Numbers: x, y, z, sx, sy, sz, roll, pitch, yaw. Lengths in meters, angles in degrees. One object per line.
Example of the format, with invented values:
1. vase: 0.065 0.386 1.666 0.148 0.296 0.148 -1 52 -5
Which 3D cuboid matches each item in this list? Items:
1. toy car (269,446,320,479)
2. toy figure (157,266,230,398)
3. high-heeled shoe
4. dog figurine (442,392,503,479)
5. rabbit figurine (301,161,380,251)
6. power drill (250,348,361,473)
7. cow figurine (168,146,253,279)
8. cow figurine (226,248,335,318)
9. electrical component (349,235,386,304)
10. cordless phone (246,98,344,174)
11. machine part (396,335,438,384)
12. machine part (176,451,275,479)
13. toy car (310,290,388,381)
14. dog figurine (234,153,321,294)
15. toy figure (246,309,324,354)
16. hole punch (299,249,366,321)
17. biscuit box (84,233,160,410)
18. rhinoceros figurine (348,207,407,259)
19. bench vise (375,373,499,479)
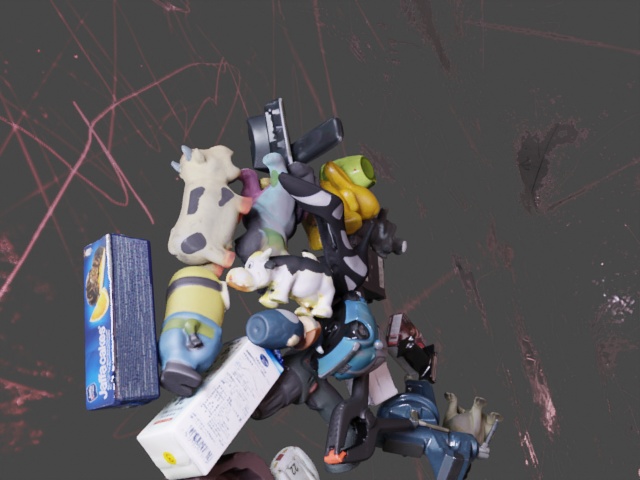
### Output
1. toy car: -0.013 0.401 0.796 0.201 0.056 0.073 61 35 -9
2. toy figure: -0.168 0.109 0.701 0.089 0.082 0.180 50 27 -29
3. high-heeled shoe: -0.002 -0.003 0.881 0.248 0.086 0.145 29 89 -35
4. dog figurine: 0.323 0.463 1.201 0.172 0.121 0.190 42 56 -28
5. rabbit figurine: 0.040 -0.068 1.073 0.173 0.122 0.162 -14 61 -38
6. power drill: -0.009 0.270 0.864 0.207 0.086 0.232 54 34 -8
7. cow figurine: -0.170 -0.055 0.799 0.127 0.085 0.195 24 63 -22
8. cow figurine: -0.053 0.053 0.795 0.167 0.068 0.098 24 70 -30
9. electrical component: 0.076 0.058 1.103 0.134 0.058 0.115 31 47 -41
10. cordless phone: -0.040 -0.201 0.975 0.088 0.184 0.146 9 65 -47
11. machine part: 0.211 0.247 1.137 0.138 0.039 0.084 40 56 -40
12. machine part: -0.118 0.360 0.677 0.179 0.056 0.179 32 47 -42
13. toy car: 0.055 0.163 0.860 0.103 0.109 0.162 38 25 -16
14. dog figurine: -0.069 -0.021 0.912 0.191 0.109 0.219 13 66 -53
15. toy figure: -0.039 0.132 0.771 0.154 0.058 0.064 18 37 -54
16. hole punch: 0.008 0.090 0.985 0.116 0.092 0.142 -4 76 -24
17. biscuit box: -0.241 0.098 0.647 0.062 0.059 0.202 15 60 -51
18. rhinoceros figurine: 0.128 -0.014 1.199 0.190 0.073 0.112 19 56 -48
19. bench vise: 0.204 0.340 1.026 0.241 0.224 0.128 -82 171 -67
